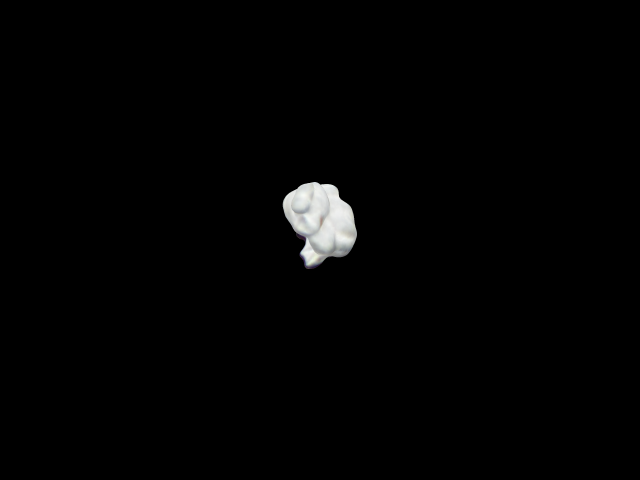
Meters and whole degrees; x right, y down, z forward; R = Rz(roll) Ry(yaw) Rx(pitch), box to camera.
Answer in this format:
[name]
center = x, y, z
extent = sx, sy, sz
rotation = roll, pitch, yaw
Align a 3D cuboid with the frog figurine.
[frog figurine]
center = 0.003, -0.043, 0.850
extent = 0.123, 0.141, 0.155
rotation = 7, -39, 6
